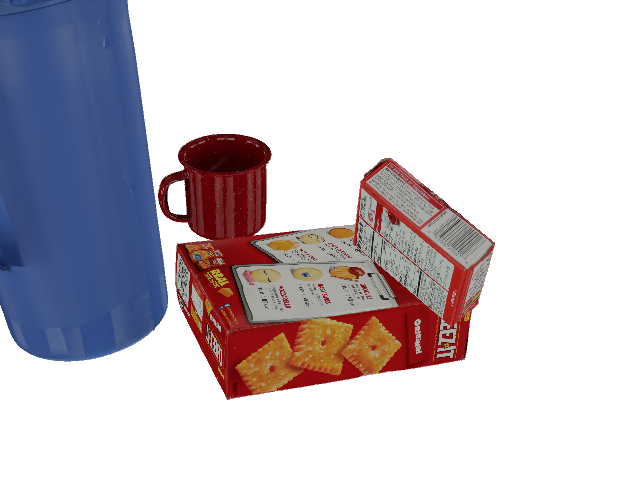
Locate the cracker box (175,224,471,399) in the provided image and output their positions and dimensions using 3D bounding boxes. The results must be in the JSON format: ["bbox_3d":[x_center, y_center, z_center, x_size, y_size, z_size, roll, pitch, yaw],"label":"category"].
[{"bbox_3d":[-0.002,0.054,0.918,0.213,0.072,0.164,-6,26,-21],"label":"cracker box"}]

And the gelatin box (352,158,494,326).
[{"bbox_3d":[0.062,0.001,0.657,0.030,0.089,0.073,-39,-24,-22],"label":"gelatin box"}]

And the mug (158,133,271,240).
[{"bbox_3d":[-0.107,-0.049,1.076,0.117,0.081,0.093,-14,34,-24],"label":"mug"}]

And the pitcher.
[{"bbox_3d":[-0.174,-0.044,0.665,0.149,0.243,0.145,-11,28,-8],"label":"pitcher"}]
